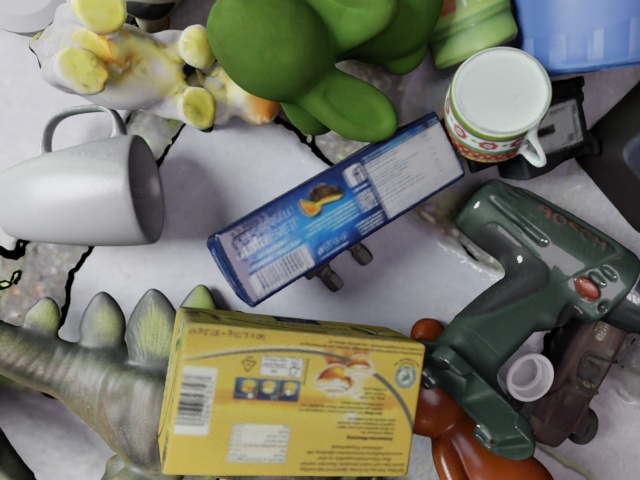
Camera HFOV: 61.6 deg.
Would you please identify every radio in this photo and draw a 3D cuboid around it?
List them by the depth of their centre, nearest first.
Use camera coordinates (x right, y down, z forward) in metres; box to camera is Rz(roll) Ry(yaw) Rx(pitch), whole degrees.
[{"bbox_3d":[0.363,-0.112,0.486,0.229,0.073,0.131,-44,105,1],"label":"radio"}]

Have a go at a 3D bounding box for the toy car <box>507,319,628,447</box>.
[{"bbox_3d":[0.258,0.108,0.517,0.089,0.053,0.202,27,96,-10],"label":"toy car"}]

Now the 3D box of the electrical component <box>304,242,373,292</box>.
[{"bbox_3d":[-0.001,-0.001,0.467,0.063,0.021,0.094,-43,103,0],"label":"electrical component"}]

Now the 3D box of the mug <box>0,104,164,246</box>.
[{"bbox_3d":[-0.183,-0.043,0.401,0.107,0.081,0.109,-9,98,-2],"label":"mug"}]

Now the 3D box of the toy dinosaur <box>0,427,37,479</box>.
[{"bbox_3d":[-0.363,0.079,0.375,0.405,0.131,0.192,16,92,-20],"label":"toy dinosaur"}]

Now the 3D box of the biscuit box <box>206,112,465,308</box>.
[{"bbox_3d":[0.012,-0.026,0.421,0.203,0.063,0.059,-31,99,-15],"label":"biscuit box"}]

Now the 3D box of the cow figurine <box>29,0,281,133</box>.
[{"bbox_3d":[-0.114,-0.117,0.393,0.167,0.098,0.068,9,92,-41],"label":"cow figurine"}]

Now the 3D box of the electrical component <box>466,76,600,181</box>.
[{"bbox_3d":[0.175,-0.089,0.468,0.119,0.048,0.074,-23,102,-5],"label":"electrical component"}]

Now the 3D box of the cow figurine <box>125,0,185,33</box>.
[{"bbox_3d":[-0.078,-0.232,0.359,0.195,0.127,0.085,-42,107,2],"label":"cow figurine"}]

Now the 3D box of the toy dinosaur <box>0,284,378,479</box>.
[{"bbox_3d":[-0.115,0.138,0.435,0.471,0.105,0.198,26,87,-22],"label":"toy dinosaur"}]

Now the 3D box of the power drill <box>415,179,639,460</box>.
[{"bbox_3d":[0.184,0.069,0.429,0.232,0.086,0.207,42,72,9],"label":"power drill"}]

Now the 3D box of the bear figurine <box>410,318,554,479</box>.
[{"bbox_3d":[0.110,0.182,0.483,0.196,0.120,0.132,47,134,11],"label":"bear figurine"}]

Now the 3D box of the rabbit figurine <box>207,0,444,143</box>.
[{"bbox_3d":[-0.002,-0.147,0.385,0.170,0.121,0.158,-37,125,-26],"label":"rabbit figurine"}]

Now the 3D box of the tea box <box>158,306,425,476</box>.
[{"bbox_3d":[-0.020,0.105,0.377,0.169,0.068,0.098,11,89,-20],"label":"tea box"}]
